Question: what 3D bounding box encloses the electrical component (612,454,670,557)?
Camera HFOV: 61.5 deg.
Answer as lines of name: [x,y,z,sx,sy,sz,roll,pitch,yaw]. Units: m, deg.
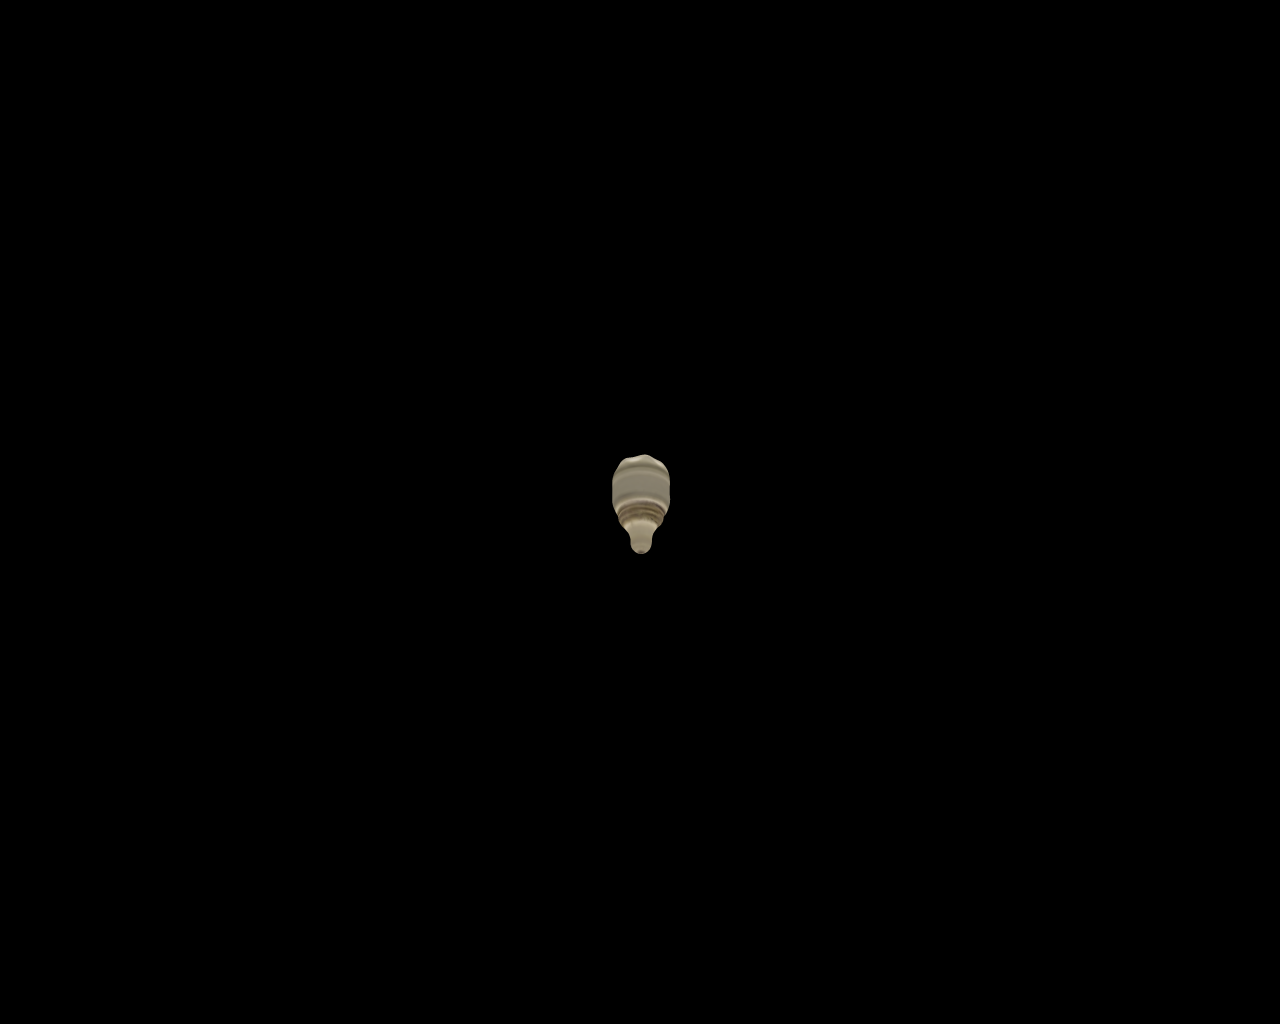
electrical component: [0.001,-0.003,0.650,0.035,0.061,0.035,0,-28,0]
